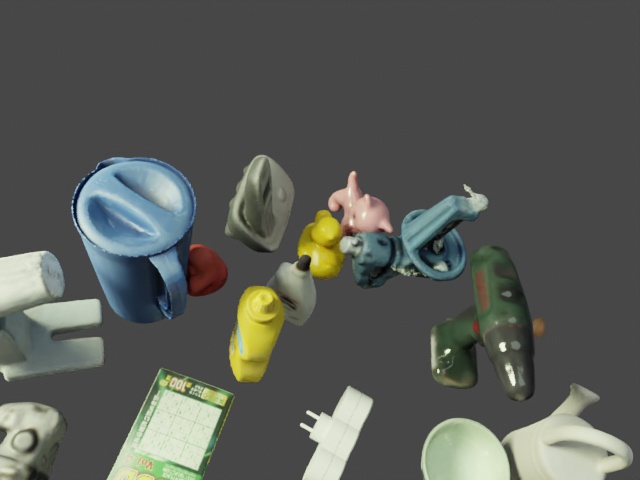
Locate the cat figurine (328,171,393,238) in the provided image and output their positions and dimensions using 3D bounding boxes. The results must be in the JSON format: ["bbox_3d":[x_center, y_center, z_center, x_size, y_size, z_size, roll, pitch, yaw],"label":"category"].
[{"bbox_3d":[0.068,-0.050,0.919,0.067,0.117,0.127,-9,63,-18],"label":"cat figurine"}]

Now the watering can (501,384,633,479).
[{"bbox_3d":[0.321,0.273,0.749,0.101,0.194,0.173,9,59,-8],"label":"watering can"}]

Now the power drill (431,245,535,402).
[{"bbox_3d":[0.227,0.134,0.798,0.076,0.208,0.229,9,59,-8],"label":"power drill"}]

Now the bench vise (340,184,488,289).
[{"bbox_3d":[0.145,0.008,0.844,0.208,0.219,0.121,-16,65,-21],"label":"bench vise"}]

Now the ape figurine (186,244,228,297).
[{"bbox_3d":[-0.170,0.038,0.825,0.076,0.092,0.078,17,58,-4],"label":"ape figurine"}]

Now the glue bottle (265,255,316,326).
[{"bbox_3d":[-0.036,0.063,0.796,0.078,0.173,0.037,26,58,3],"label":"glue bottle"}]

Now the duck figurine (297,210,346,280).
[{"bbox_3d":[0.008,0.003,0.892,0.078,0.086,0.104,-1,61,-14],"label":"duck figurine"}]

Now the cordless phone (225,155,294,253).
[{"bbox_3d":[-0.081,-0.080,0.860,0.094,0.185,0.147,15,58,-5],"label":"cordless phone"}]

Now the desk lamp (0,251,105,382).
[{"bbox_3d":[-0.375,0.084,0.676,0.203,0.213,0.118,-7,62,-17],"label":"desk lamp"}]

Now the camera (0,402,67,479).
[{"bbox_3d":[-0.381,0.248,0.647,0.137,0.101,0.143,16,58,-4],"label":"camera"}]
